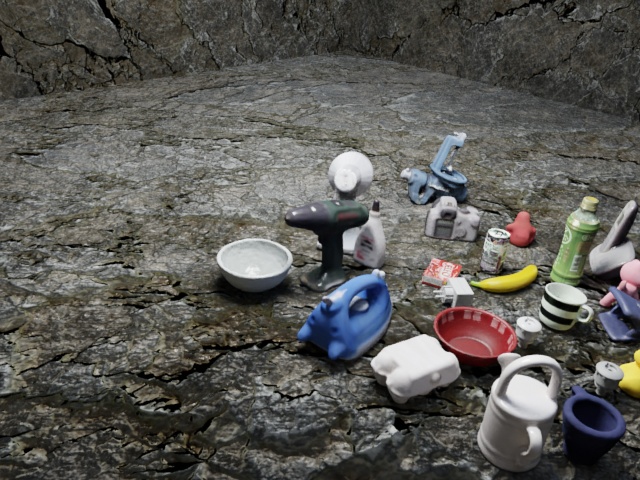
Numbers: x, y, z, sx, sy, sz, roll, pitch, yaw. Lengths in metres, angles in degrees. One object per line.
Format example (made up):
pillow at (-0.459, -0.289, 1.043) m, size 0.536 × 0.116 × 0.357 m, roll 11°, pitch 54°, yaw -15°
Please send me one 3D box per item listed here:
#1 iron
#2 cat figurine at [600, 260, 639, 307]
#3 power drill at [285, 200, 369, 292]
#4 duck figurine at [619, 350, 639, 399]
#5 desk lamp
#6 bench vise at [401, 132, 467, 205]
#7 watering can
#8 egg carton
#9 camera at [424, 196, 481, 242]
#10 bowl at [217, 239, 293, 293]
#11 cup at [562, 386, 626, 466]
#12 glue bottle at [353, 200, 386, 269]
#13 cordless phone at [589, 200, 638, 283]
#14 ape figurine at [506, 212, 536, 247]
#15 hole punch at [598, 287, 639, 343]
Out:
iron at (0.074, 0.126, 1.132) m, size 0.118 × 0.141 × 0.259 m, roll 25°, pitch 35°, yaw 31°
cat figurine at (0.710, 0.097, 1.310) m, size 0.128 × 0.118 × 0.067 m, roll -21°, pitch 38°, yaw -38°
power drill at (0.012, 0.005, 1.271) m, size 0.230 × 0.208 × 0.075 m, roll -21°, pitch 38°, yaw -38°
duck figurine at (0.606, 0.239, 1.071) m, size 0.077 × 0.086 × 0.105 m, roll 28°, pitch 36°, yaw 35°
desk lamp at (0.068, -0.105, 1.470) m, size 0.118 × 0.214 × 0.203 m, roll 8°, pitch 29°, yaw 6°
bench vise at (0.354, -0.210, 1.697) m, size 0.208 × 0.220 × 0.121 m, roll -9°, pitch 32°, yaw -24°
watering can at (0.310, 0.251, 0.892) m, size 0.101 × 0.194 × 0.172 m, roll -7°, pitch 31°, yaw -20°
egg carton at (0.173, 0.232, 1.031) m, size 0.151 × 0.069 × 0.107 m, roll -13°, pitch 34°, yaw -29°
camera at (0.362, -0.072, 1.575) m, size 0.143 × 0.101 × 0.137 m, roll 7°, pitch 29°, yaw 3°
bowl at (-0.145, 0.067, 1.271) m, size 0.167 × 0.075 × 0.167 m, roll 4°, pitch 29°, yaw -2°
cup at (0.422, 0.303, 0.918) m, size 0.091 × 0.095 × 0.117 m, roll 3°, pitch 29°, yaw -3°
glue bottle at (0.124, -0.018, 1.365) m, size 0.078 × 0.173 × 0.037 m, roll 22°, pitch 33°, yaw 27°
cordless phone at (0.739, 0.003, 1.413) m, size 0.094 × 0.185 × 0.148 m, roll 12°, pitch 30°, yaw 12°
ape figurine at (0.544, -0.034, 1.545) m, size 0.077 × 0.092 × 0.076 m, roll 16°, pitch 31°, yaw 19°
hole punch at (0.664, 0.159, 1.219) m, size 0.101 × 0.091 × 0.108 m, roll 6°, pitch 29°, yaw 1°
